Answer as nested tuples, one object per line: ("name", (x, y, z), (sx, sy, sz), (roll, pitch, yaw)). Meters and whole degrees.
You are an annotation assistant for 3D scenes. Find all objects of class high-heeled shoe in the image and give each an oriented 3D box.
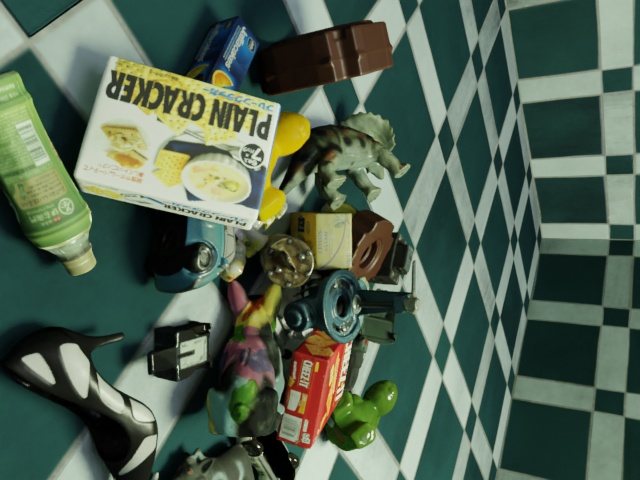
("high-heeled shoe", (-0.275, 0.216, 0.621), (0.145, 0.086, 0.248), (-14, 99, -54))

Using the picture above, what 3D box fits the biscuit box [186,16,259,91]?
("biscuit box", (-0.159, -0.240, 0.803), (0.062, 0.059, 0.202), (48, 52, -48))

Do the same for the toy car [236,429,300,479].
("toy car", (-0.091, 0.374, 0.942), (0.073, 0.056, 0.201), (-59, 135, -49))

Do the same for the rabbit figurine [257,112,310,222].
("rabbit figurine", (-0.091, -0.131, 0.828), (0.173, 0.163, 0.121), (-48, 132, -18))

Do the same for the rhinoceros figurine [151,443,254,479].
("rhinoceros figurine", (-0.170, 0.363, 0.799), (0.190, 0.073, 0.112), (2, 91, -58))

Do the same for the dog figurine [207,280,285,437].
("dog figurine", (-0.110, 0.173, 0.836), (0.191, 0.109, 0.219), (27, 64, -86))

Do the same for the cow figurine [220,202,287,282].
("cow figurine", (-0.128, -0.018, 0.846), (0.098, 0.068, 0.167), (39, 50, -14))

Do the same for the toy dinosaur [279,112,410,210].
("toy dinosaur", (0.034, -0.168, 1.062), (0.405, 0.131, 0.192), (-8, 55, -46))

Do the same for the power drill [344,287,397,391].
("power drill", (0.095, 0.199, 1.131), (0.207, 0.086, 0.232), (113, -12, -68))

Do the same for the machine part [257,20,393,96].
("machine part", (0.009, -0.317, 0.936), (0.201, 0.202, 0.087), (-36, 119, -51))

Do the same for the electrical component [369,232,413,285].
("electrical component", (0.145, 0.041, 1.236), (0.058, 0.134, 0.115), (40, 56, -52))

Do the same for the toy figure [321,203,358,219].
("toy figure", (0.067, -0.034, 1.149), (0.180, 0.089, 0.082), (25, 65, -53))

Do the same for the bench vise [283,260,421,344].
("bench vise", (0.066, 0.104, 0.898), (0.223, 0.241, 0.128), (3, 82, -53))

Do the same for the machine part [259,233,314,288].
("machine part", (-0.058, 0.030, 0.869), (0.243, 0.079, 0.079), (-169, -101, -80))

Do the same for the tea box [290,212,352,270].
("tea box", (-0.002, -0.003, 0.964), (0.068, 0.170, 0.098), (-2, 93, -17))

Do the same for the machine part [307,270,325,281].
("machine part", (0.009, 0.045, 1.108), (0.139, 0.039, 0.084), (1, 87, -57))

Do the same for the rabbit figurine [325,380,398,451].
("rabbit figurine", (0.101, 0.377, 1.158), (0.170, 0.121, 0.159), (-28, 147, -28))

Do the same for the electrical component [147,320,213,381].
("electrical component", (-0.205, 0.160, 0.756), (0.119, 0.048, 0.074), (-11, 100, -57))

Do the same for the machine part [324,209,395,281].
("machine part", (0.084, 0.023, 1.088), (0.179, 0.056, 0.179), (-40, 147, -34))

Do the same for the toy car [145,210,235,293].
("toy car", (-0.171, -0.002, 0.750), (0.103, 0.109, 0.161), (18, 68, -52))
